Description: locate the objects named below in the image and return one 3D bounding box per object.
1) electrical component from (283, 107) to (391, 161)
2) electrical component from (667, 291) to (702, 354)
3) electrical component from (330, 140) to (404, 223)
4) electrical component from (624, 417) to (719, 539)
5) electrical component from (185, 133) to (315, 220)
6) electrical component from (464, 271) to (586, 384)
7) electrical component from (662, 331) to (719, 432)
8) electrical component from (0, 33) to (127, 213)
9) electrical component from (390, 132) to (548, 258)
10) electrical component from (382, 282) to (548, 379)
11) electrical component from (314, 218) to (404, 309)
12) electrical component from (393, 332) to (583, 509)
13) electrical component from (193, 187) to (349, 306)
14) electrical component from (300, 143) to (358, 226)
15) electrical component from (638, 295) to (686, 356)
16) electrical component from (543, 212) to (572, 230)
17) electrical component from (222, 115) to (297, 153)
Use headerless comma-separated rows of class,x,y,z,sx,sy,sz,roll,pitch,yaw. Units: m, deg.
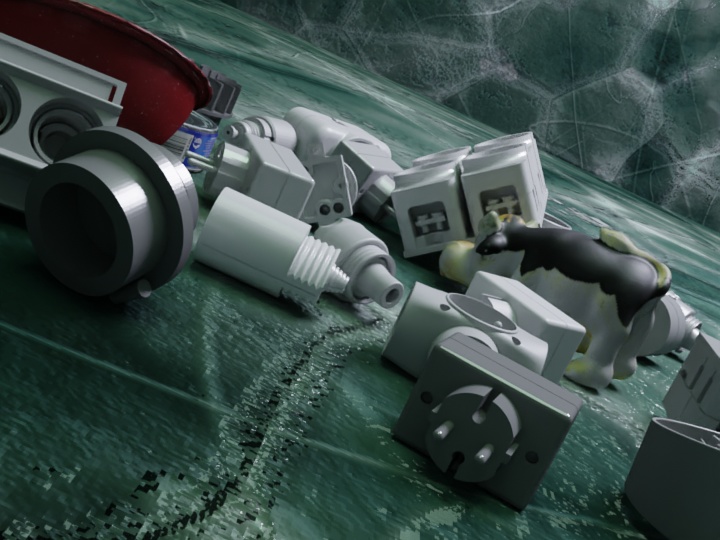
electrical component,-0.022,-0.103,0.962,0.095,0.053,0.059,13,18,-42
electrical component,0.275,0.052,0.926,0.062,0.048,0.048,39,18,26
electrical component,0.012,-0.065,0.895,0.077,0.047,0.066,43,19,18
electrical component,0.178,0.103,0.507,0.099,0.064,0.099,24,13,-6
electrical component,-0.080,-0.062,0.714,0.076,0.047,0.083,20,14,-21
electrical component,0.078,0.034,0.628,0.077,0.047,0.066,14,17,-40
electrical component,0.270,0.107,0.660,0.150,0.061,0.089,25,13,1
electrical component,-0.186,-0.074,0.520,0.121,0.078,0.063,20,-15,-21
electrical component,0.095,-0.068,0.890,0.105,0.060,0.186,-12,10,14
electrical component,0.053,0.045,0.549,0.077,0.044,0.079,25,14,1
electrical component,0.000,0.000,0.630,0.043,0.043,0.062,11,21,-47
electrical component,0.050,0.066,0.455,0.066,0.047,0.077,28,14,15
electrical component,-0.044,-0.008,0.582,0.081,0.043,0.043,25,13,-1
electrical component,-0.027,-0.060,0.789,0.048,0.066,0.055,-10,5,3
electrical component,0.188,0.021,0.865,0.138,0.052,0.074,33,15,32
electrical component,0.155,-0.024,0.968,0.078,0.057,0.058,31,15,24
electrical component,-0.087,-0.111,0.905,0.040,0.040,0.078,32,15,28
